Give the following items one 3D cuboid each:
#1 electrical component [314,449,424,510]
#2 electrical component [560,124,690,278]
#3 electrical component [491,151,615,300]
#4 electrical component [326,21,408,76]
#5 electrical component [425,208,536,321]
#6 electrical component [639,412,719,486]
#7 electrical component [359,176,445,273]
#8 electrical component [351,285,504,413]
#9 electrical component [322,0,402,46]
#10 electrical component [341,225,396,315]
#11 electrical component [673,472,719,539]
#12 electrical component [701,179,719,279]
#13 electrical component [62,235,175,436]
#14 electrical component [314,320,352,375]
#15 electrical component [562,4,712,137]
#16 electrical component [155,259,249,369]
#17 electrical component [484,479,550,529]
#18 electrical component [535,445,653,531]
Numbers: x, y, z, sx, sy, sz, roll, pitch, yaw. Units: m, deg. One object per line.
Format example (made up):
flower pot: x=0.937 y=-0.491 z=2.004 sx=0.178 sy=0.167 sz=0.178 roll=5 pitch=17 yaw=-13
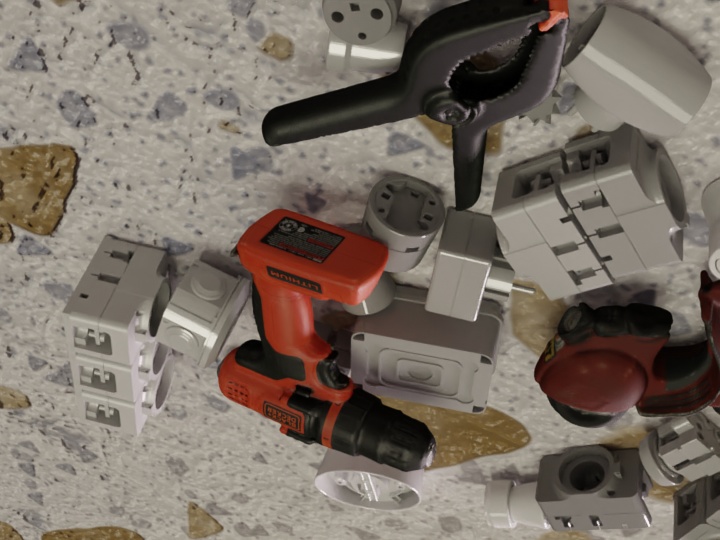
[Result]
electrical component: x=0.011 y=0.187 z=0.990 sx=0.099 sy=0.064 sz=0.099 roll=9 pitch=137 yaw=9
electrical component: x=0.177 y=-0.046 z=0.704 sx=0.056 sy=0.050 sz=0.089 roll=-16 pitch=129 yaw=31
electrical component: x=0.131 y=-0.028 z=0.738 sx=0.056 sy=0.050 sz=0.089 roll=-18 pitch=127 yaw=32
electrical component: x=0.004 y=-0.141 z=0.670 sx=0.046 sy=0.040 sz=0.040 roll=9 pitch=137 yaw=1
electrical component: x=0.093 y=0.001 z=0.783 sx=0.077 sy=0.047 sz=0.065 roll=13 pitch=137 yaw=4
electrical component: x=0.264 y=0.147 z=0.881 sx=0.066 sy=0.048 sz=0.055 roll=38 pitch=126 yaw=-22
electrical component: x=0.028 y=-0.031 z=0.766 sx=0.055 sy=0.055 sz=0.047 roll=19 pitch=141 yaw=-2
electrical component: x=0.052 y=0.060 z=0.850 sx=0.113 sy=0.057 sz=0.078 roll=10 pitch=137 yaw=8
electrical component: x=0.004 y=-0.165 z=0.633 sx=0.045 sy=0.055 sz=0.045 roll=9 pitch=137 yaw=9
electrical component: x=0.000 y=0.000 z=0.813 sx=0.045 sy=0.045 sz=0.055 roll=-1 pitch=134 yaw=19
electrical component: x=0.339 y=0.196 z=0.895 sx=0.089 sy=0.061 sz=0.150 roll=23 pitch=137 yaw=-6
electrical component: x=0.243 y=-0.024 z=0.694 sx=0.044 sy=0.065 sz=0.044 roll=9 pitch=137 yaw=9
electrical component: x=-0.196 y=0.059 z=0.905 sx=0.062 sy=0.089 sz=0.150 roll=13 pitch=137 yaw=5
electrical component: x=-0.030 y=0.079 z=0.897 sx=0.066 sy=0.055 sz=0.048 roll=18 pitch=138 yaw=0
electrical component: x=0.156 y=-0.110 z=0.650 sx=0.077 sy=0.043 sz=0.079 roll=32 pitch=146 yaw=-9
electrical component: x=-0.125 y=0.035 z=0.866 sx=0.051 sy=0.080 sz=0.080 roll=26 pitch=137 yaw=-2
electrical component: x=0.146 y=0.215 z=0.990 sx=0.055 sy=0.045 sz=0.045 roll=-4 pitch=133 yaw=22
electrical component: x=0.204 y=0.191 z=0.941 sx=0.089 sy=0.050 sz=0.055 roll=-10 pitch=131 yaw=27
